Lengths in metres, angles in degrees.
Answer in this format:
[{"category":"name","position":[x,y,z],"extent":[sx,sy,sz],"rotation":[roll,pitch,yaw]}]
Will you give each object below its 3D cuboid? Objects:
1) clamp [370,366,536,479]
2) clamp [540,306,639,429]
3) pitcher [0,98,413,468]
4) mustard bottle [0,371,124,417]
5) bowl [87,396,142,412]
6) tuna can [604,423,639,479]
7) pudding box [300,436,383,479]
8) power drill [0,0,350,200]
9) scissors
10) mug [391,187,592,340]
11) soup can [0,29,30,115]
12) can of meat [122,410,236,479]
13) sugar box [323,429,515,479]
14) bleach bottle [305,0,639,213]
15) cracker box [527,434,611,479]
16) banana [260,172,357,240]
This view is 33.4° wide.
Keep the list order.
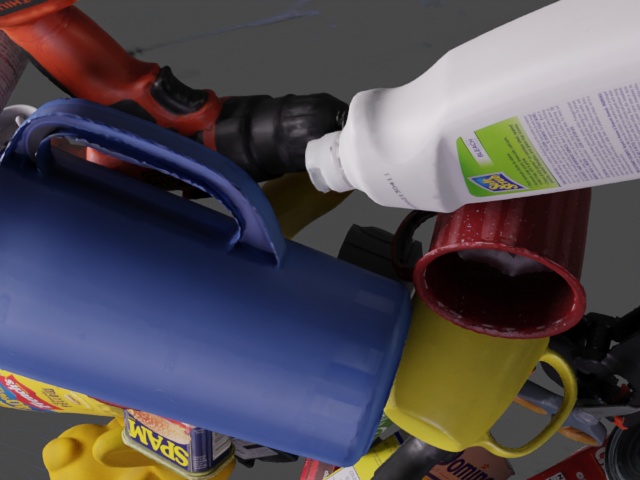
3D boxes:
[{"category":"clamp","position":[0.077,0.141,0.739],"extent":[0.039,0.120,0.172],"rotation":[41,113,5]},{"category":"clamp","position":[0.173,0.064,0.700],"extent":[0.165,0.036,0.210],"rotation":[13,153,26]},{"category":"pitcher","position":[-0.074,0.031,0.591],"extent":[0.243,0.145,0.149],"rotation":[18,167,2]},{"category":"mustard bottle","position":[-0.258,0.123,0.982],"extent":[0.192,0.058,0.096],"rotation":[-2,142,30]},{"category":"bowl","position":[-0.136,0.045,0.774],"extent":[0.162,0.055,0.162],"rotation":[7,121,11]},{"category":"tuna can","position":[0.246,0.154,0.757],"extent":[0.033,0.086,0.086],"rotation":[38,143,-27]},{"category":"pudding box","position":[0.028,0.214,0.951],"extent":[0.039,0.090,0.113],"rotation":[-2,144,31]},{"category":"power drill","position":[-0.092,-0.092,0.572],"extent":[0.185,0.057,0.187],"rotation":[-6,141,33]},{"category":"scissors","position":[0.166,0.110,0.736],"extent":[0.096,0.016,0.201],"rotation":[27,168,17]},{"category":"mug","position":[0.095,-0.002,0.595],"extent":[0.117,0.081,0.093],"rotation":[-6,141,33]},{"category":"soup can","position":[-0.209,-0.087,0.596],"extent":[0.068,0.102,0.068],"rotation":[13,148,8]},{"category":"can of meat","position":[-0.122,0.142,0.905],"extent":[0.102,0.057,0.084],"rotation":[22,127,29]},{"category":"sugar box","position":[0.065,0.204,0.867],"extent":[0.176,0.048,0.093],"rotation":[-32,134,4]},{"category":"bleach bottle","position":[0.103,-0.065,0.485],"extent":[0.251,0.068,0.102],"rotation":[-11,140,29]},{"category":"cracker box","position":[0.142,0.247,0.855],"extent":[0.213,0.072,0.164],"rotation":[-21,156,-21]},{"category":"banana","position":[-0.023,-0.001,0.699],"extent":[0.069,0.037,0.198],"rotation":[13,148,-2]}]
